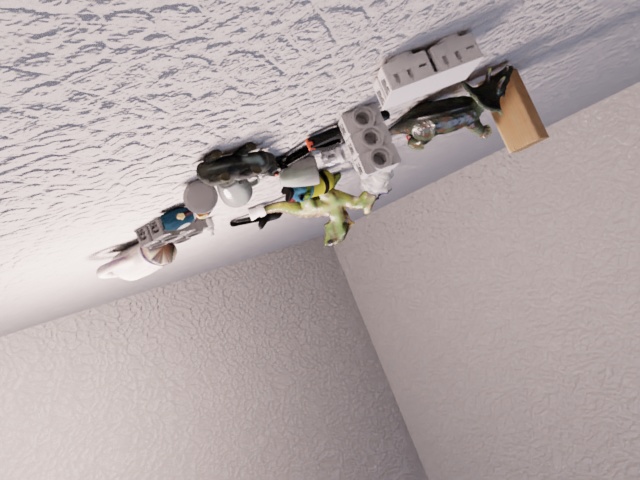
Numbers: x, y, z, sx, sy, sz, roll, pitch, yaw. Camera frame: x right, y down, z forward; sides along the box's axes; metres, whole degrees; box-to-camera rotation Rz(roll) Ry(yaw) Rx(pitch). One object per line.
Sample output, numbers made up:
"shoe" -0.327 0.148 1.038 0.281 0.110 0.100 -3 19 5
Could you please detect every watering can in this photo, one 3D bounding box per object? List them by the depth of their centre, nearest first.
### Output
"watering can" -0.563 0.063 1.687 0.223 0.104 0.349 -25 175 20

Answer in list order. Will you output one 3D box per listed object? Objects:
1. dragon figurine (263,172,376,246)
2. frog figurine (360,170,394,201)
"dragon figurine" 0.006 -0.091 1.816 0.407 0.243 0.123 -26 178 17
"frog figurine" 0.228 -0.251 2.058 0.138 0.125 0.155 -13 137 -9
